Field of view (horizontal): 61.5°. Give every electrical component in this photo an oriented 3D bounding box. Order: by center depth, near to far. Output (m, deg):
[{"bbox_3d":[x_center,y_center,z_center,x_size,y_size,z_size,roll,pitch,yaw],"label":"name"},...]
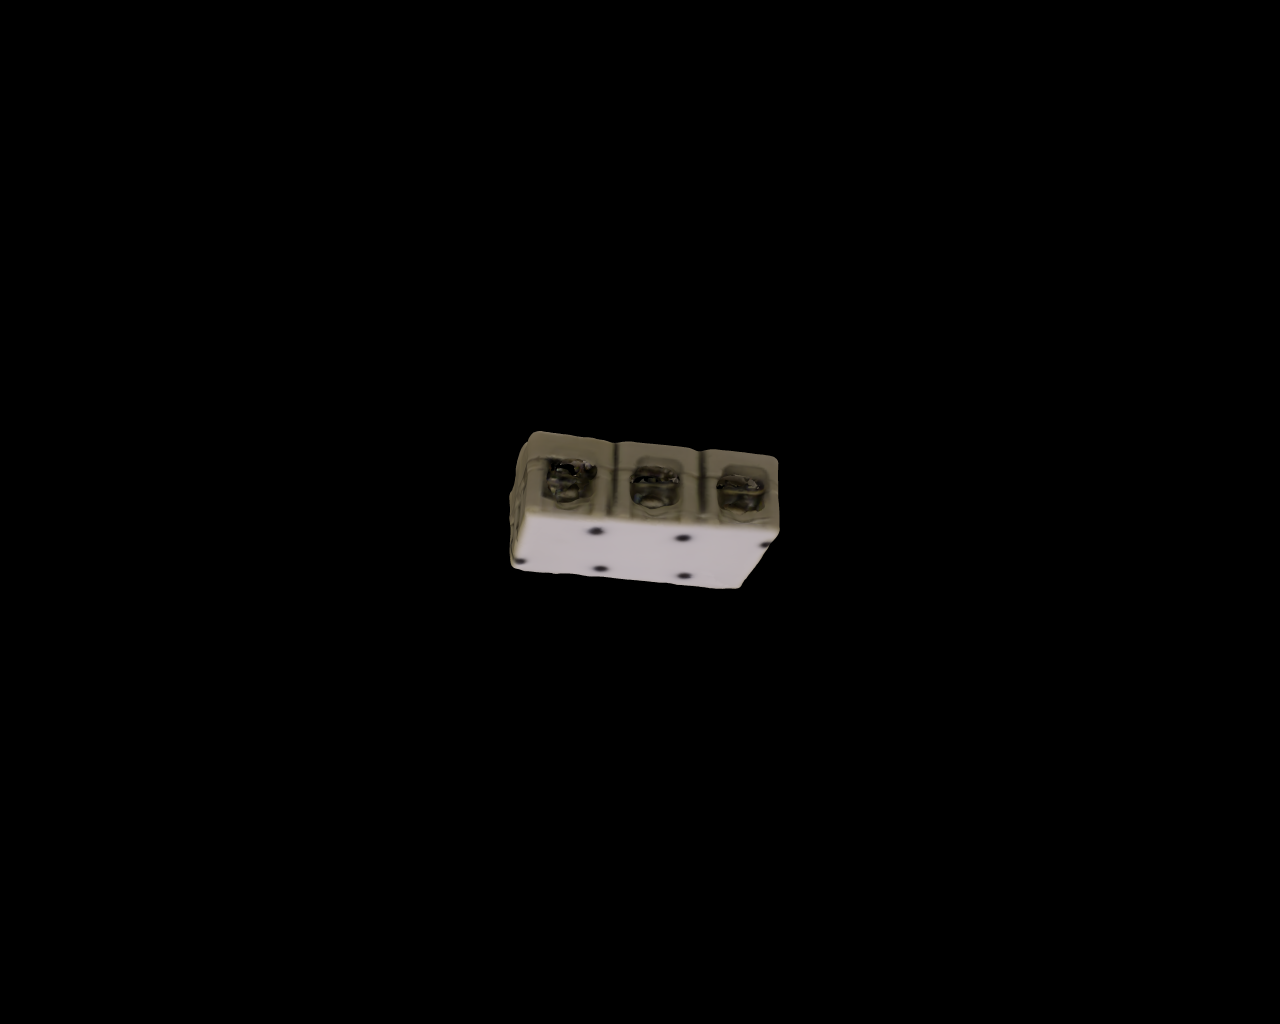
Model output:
[{"bbox_3d":[0.001,-0.003,0.650,0.150,0.062,0.089,6,-28,-12],"label":"electrical component"}]
